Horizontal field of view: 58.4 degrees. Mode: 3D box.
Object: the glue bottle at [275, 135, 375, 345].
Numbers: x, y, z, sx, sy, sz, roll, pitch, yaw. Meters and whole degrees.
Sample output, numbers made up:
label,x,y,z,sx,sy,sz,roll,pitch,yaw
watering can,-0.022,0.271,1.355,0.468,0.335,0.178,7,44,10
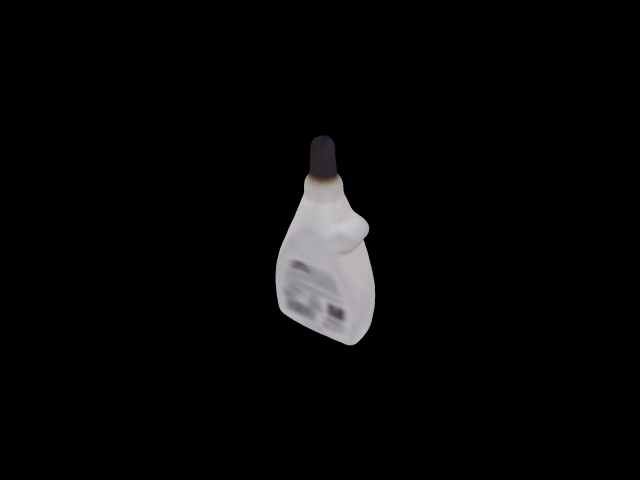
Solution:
label,x,y,z,sx,sy,sz,roll,pitch,yaw
glue bottle,0.004,0.001,0.400,0.078,0.173,0.037,24,50,22
